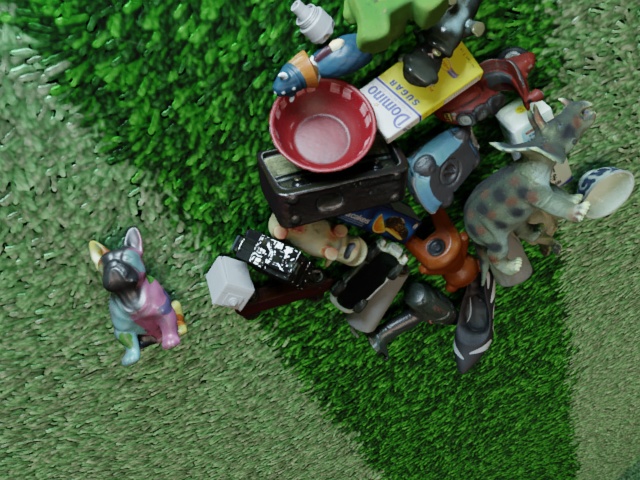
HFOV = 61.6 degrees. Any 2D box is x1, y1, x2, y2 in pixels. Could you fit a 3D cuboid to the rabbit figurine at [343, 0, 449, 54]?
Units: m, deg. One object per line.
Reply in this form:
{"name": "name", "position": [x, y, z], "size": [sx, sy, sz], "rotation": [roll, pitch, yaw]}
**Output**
{"name": "rabbit figurine", "position": [0.073, -0.319, 0.716], "size": [0.121, 0.170, 0.159], "rotation": [-35, 91, 6]}

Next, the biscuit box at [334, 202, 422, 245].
{"name": "biscuit box", "position": [0.093, -0.055, 0.995], "size": [0.202, 0.059, 0.062], "rotation": [19, 120, -33]}

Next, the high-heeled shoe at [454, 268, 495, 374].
{"name": "high-heeled shoe", "position": [0.349, 0.180, 1.222], "size": [0.145, 0.086, 0.248], "rotation": [39, 63, -62]}

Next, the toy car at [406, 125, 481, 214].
{"name": "toy car", "position": [0.200, -0.134, 0.940], "size": [0.161, 0.103, 0.109], "rotation": [-50, 130, -10]}

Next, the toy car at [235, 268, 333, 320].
{"name": "toy car", "position": [-0.073, 0.104, 1.069], "size": [0.202, 0.053, 0.089], "rotation": [-16, 148, -10]}

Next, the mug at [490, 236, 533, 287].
{"name": "mug", "position": [0.415, 0.030, 1.182], "size": [0.109, 0.081, 0.107], "rotation": [-43, 113, -29]}

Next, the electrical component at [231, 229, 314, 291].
{"name": "electrical component", "position": [-0.087, 0.033, 0.949], "size": [0.058, 0.134, 0.114], "rotation": [-64, 161, -12]}

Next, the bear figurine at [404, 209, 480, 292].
{"name": "bear figurine", "position": [0.262, 0.025, 1.114], "size": [0.120, 0.132, 0.195], "rotation": [-40, 149, 15]}

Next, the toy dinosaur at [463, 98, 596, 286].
{"name": "toy dinosaur", "position": [0.332, -0.061, 0.958], "size": [0.192, 0.131, 0.404], "rotation": [37, 135, 5]}

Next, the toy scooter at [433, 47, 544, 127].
{"name": "toy scooter", "position": [0.280, -0.236, 0.866], "size": [0.184, 0.135, 0.075], "rotation": [-30, 134, 6]}

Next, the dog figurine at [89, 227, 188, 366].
{"name": "dog figurine", "position": [-0.317, 0.089, 0.933], "size": [0.108, 0.191, 0.219], "rotation": [-18, 99, -3]}

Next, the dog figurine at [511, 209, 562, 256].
{"name": "dog figurine", "position": [0.402, -0.047, 1.123], "size": [0.191, 0.172, 0.121], "rotation": [15, 87, 9]}

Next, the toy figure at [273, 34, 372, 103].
{"name": "toy figure", "position": [0.000, -0.254, 0.790], "size": [0.154, 0.058, 0.064], "rotation": [-21, 123, 0]}

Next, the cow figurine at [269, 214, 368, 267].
{"name": "cow figurine", "position": [-0.002, -0.003, 0.972], "size": [0.195, 0.127, 0.085], "rotation": [23, 86, -18]}

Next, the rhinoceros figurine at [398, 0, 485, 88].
{"name": "rhinoceros figurine", "position": [0.177, -0.305, 0.760], "size": [0.073, 0.112, 0.190], "rotation": [32, 79, -20]}

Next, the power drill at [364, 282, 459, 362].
{"name": "power drill", "position": [0.214, 0.196, 1.244], "size": [0.207, 0.086, 0.231], "rotation": [-31, 142, 11]}

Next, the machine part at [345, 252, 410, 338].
{"name": "machine part", "position": [0.119, 0.112, 1.137], "size": [0.079, 0.079, 0.243], "rotation": [8, 126, -27]}

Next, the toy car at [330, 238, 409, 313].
{"name": "toy car", "position": [0.092, 0.073, 1.055], "size": [0.073, 0.056, 0.201], "rotation": [37, 124, -4]}

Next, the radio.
{"name": "radio", "position": [0.022, -0.104, 0.876], "size": [0.230, 0.131, 0.073], "rotation": [-15, 134, -10]}
